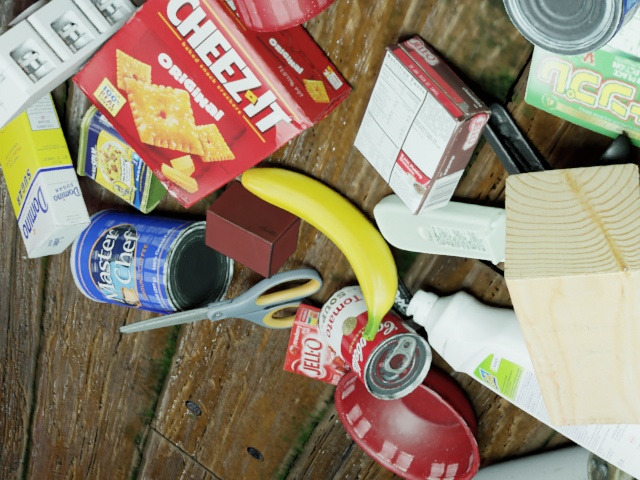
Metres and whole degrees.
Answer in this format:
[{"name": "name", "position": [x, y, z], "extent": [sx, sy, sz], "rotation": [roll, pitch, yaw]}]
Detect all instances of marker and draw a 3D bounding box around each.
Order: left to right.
[{"name": "marker", "position": [0.076, 0.056, 1.001], "extent": [0.020, 0.020, 0.121], "rotation": [-10, 118, 45]}]

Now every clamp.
[{"name": "clamp", "position": [0.175, -0.031, 0.819], "extent": [0.120, 0.039, 0.171], "rotation": [34, 147, 34]}]

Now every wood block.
[{"name": "wood block", "position": [0.196, 0.047, 0.774], "extent": [0.090, 0.090, 0.206], "rotation": [-5, 142, 19]}]

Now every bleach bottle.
[{"name": "bleach bottle", "position": [0.190, 0.107, 0.919], "extent": [0.251, 0.068, 0.103], "rotation": [29, 143, 20]}]

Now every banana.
[{"name": "banana", "position": [0.011, -0.006, 0.958], "extent": [0.198, 0.069, 0.037], "rotation": [51, 162, 18]}]

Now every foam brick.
[{"name": "foam brick", "position": [-0.066, -0.010, 1.034], "extent": [0.078, 0.052, 0.051], "rotation": [28, 140, 17]}]

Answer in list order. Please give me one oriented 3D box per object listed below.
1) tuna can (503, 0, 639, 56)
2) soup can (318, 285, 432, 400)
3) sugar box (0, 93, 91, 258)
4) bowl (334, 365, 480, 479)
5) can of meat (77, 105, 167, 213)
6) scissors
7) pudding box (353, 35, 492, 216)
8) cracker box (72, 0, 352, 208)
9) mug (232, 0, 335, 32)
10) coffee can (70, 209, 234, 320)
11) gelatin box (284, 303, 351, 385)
[{"name": "tuna can", "position": [0.161, -0.163, 0.687], "extent": [0.086, 0.033, 0.086], "rotation": [26, 139, 24]}, {"name": "soup can", "position": [0.049, 0.092, 0.987], "extent": [0.102, 0.068, 0.068], "rotation": [45, 157, 54]}, {"name": "sugar box", "position": [-0.296, -0.079, 1.110], "extent": [0.094, 0.048, 0.176], "rotation": [-35, 69, 51]}, {"name": "bowl", "position": [0.096, 0.172, 1.065], "extent": [0.162, 0.055, 0.162], "rotation": [23, 138, 22]}, {"name": "can of meat", "position": [-0.190, -0.086, 1.066], "extent": [0.084, 0.057, 0.102], "rotation": [32, 142, 9]}, {"name": "scissors", "position": [-0.090, 0.078, 1.073], "extent": [0.202, 0.016, 0.096], "rotation": [-20, 143, 4]}, {"name": "pudding box", "position": [0.076, -0.087, 0.830], "extent": [0.090, 0.039, 0.114], "rotation": [52, 145, 25]}, {"name": "cracker box", "position": [-0.101, -0.136, 0.930], "extent": [0.164, 0.072, 0.214], "rotation": [50, 141, -11]}, {"name": "mug", "position": [-0.039, -0.214, 0.800], "extent": [0.117, 0.093, 0.081], "rotation": [44, 162, 53]}, {"name": "coffee can", "position": [-0.176, 0.024, 1.120], "extent": [0.141, 0.102, 0.103], "rotation": [8, 131, 36]}, {"name": "gelatin box", "position": [0.005, 0.110, 1.088], "extent": [0.073, 0.030, 0.089], "rotation": [17, 139, 3]}]
